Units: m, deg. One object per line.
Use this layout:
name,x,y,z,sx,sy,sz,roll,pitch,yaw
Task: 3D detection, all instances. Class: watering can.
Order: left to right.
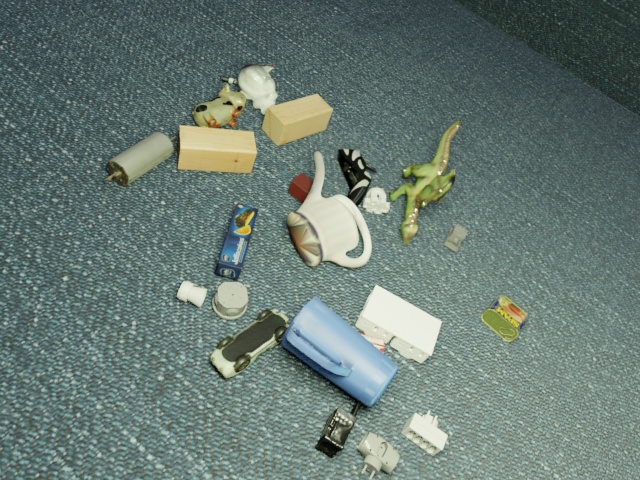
watering can,0.004,-0.070,1.387,0.226,0.102,0.350,-22,77,-34

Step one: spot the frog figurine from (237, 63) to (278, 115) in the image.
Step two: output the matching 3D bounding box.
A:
frog figurine,-0.202,-0.482,1.664,0.122,0.137,0.160,8,75,-62

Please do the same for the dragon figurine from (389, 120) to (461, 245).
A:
dragon figurine,0.336,-0.173,1.499,0.121,0.409,0.245,29,6,-18
